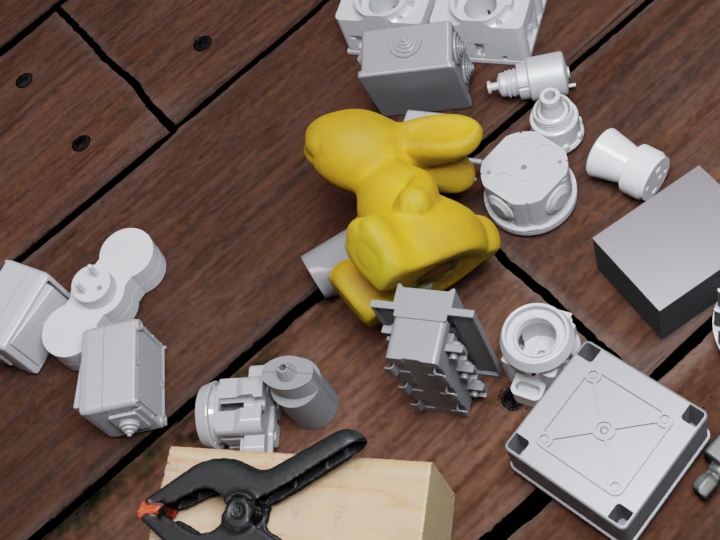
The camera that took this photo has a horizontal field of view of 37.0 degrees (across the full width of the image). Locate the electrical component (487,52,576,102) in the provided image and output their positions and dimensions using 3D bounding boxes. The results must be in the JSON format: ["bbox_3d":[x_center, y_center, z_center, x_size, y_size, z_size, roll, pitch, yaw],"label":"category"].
[{"bbox_3d":[0.156,-0.174,0.981,0.078,0.040,0.040,-9,59,13],"label":"electrical component"}]

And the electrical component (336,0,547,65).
[{"bbox_3d":[0.081,-0.265,1.045,0.186,0.060,0.105,8,64,22],"label":"electrical component"}]

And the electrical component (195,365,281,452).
[{"bbox_3d":[-0.101,0.119,0.888,0.057,0.058,0.078,-5,60,12],"label":"electrical component"}]

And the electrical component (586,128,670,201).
[{"bbox_3d":[0.226,-0.089,0.908,0.055,0.045,0.045,33,75,29],"label":"electrical component"}]

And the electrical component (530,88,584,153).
[{"bbox_3d":[0.170,-0.134,0.941,0.048,0.062,0.048,-8,59,13],"label":"electrical component"}]

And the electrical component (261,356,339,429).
[{"bbox_3d":[-0.049,0.095,0.871,0.043,0.081,0.043,-8,60,14],"label":"electrical component"}]

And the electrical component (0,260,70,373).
[{"bbox_3d":[-0.313,0.050,0.992,0.061,0.061,0.096,17,68,25],"label":"electrical component"}]

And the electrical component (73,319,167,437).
[{"bbox_3d":[-0.207,0.101,0.930,0.061,0.061,0.096,-13,59,11],"label":"electrical component"}]

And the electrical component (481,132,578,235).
[{"bbox_3d":[0.144,-0.074,0.922,0.080,0.051,0.080,-8,60,14],"label":"electrical component"}]

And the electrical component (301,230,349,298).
[{"bbox_3d":[0.000,0.000,0.930,0.077,0.044,0.079,-31,57,-1],"label":"electrical component"}]

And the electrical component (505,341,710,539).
[{"bbox_3d":[0.182,0.127,0.793,0.109,0.056,0.108,33,76,30],"label":"electrical component"}]

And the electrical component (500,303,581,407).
[{"bbox_3d":[0.141,0.061,0.843,0.058,0.057,0.078,17,68,25],"label":"electrical component"}]

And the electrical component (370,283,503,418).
[{"bbox_3d":[0.059,0.066,0.829,0.079,0.121,0.063,5,66,21],"label":"electrical component"}]

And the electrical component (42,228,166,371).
[{"bbox_3d":[-0.237,0.019,0.975,0.052,0.073,0.138,27,72,22],"label":"electrical component"}]

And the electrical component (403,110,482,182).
[{"bbox_3d":[0.070,-0.093,0.959,0.076,0.047,0.083,9,65,22],"label":"electrical component"}]

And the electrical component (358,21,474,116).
[{"bbox_3d":[0.052,-0.184,0.987,0.100,0.100,0.048,-4,73,16],"label":"electrical component"}]
